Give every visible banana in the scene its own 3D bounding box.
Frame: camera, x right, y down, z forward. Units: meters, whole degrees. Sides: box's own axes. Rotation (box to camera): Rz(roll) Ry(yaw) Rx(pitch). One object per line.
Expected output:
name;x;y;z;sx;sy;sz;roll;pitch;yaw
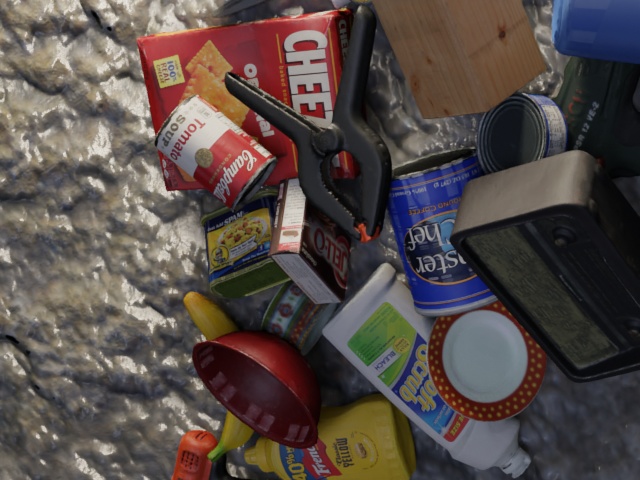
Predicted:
banana;-0.103;0.149;1.190;0.037;0.069;0.198;8;108;65

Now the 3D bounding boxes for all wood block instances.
wood block;0.108;-0.221;0.943;0.090;0.090;0.206;3;124;56

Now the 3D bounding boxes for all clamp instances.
clamp;0.002;-0.095;1.000;0.165;0.036;0.210;-14;93;27

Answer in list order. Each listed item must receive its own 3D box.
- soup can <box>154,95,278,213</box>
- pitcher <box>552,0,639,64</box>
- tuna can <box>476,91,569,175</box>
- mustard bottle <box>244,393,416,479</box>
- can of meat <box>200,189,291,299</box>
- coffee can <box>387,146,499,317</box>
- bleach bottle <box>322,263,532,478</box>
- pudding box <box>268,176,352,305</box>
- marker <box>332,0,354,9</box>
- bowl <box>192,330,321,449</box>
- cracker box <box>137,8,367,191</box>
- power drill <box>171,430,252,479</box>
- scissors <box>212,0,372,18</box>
soup can;-0.100;-0.084;1.032;0.102;0.068;0.069;40;115;4
pitcher;0.317;-0.207;0.865;0.243;0.149;0.145;6;131;8
tuna can;0.183;-0.091;0.966;0.086;0.033;0.086;2;92;54
mustard bottle;0.004;0.227;1.173;0.192;0.058;0.096;-12;100;24
can of meat;-0.072;0.006;1.113;0.102;0.057;0.084;-22;59;24
coffee can;0.123;-0.009;1.032;0.103;0.102;0.140;-13;101;23
bleach bottle;0.124;0.145;1.102;0.251;0.068;0.103;43;107;0
pudding box;-0.007;0.001;1.063;0.039;0.113;0.090;-9;58;25
marker;0.065;-0.255;1.008;0.121;0.020;0.020;-26;96;12
bowl;-0.055;0.146;1.119;0.162;0.055;0.162;29;148;20
cracker box;-0.066;-0.138;1.080;0.214;0.072;0.164;-3;106;21
power drill;-0.095;0.330;1.242;0.188;0.057;0.184;18;111;15
scissors;-0.010;-0.244;1.058;0.202;0.016;0.096;-34;93;26
